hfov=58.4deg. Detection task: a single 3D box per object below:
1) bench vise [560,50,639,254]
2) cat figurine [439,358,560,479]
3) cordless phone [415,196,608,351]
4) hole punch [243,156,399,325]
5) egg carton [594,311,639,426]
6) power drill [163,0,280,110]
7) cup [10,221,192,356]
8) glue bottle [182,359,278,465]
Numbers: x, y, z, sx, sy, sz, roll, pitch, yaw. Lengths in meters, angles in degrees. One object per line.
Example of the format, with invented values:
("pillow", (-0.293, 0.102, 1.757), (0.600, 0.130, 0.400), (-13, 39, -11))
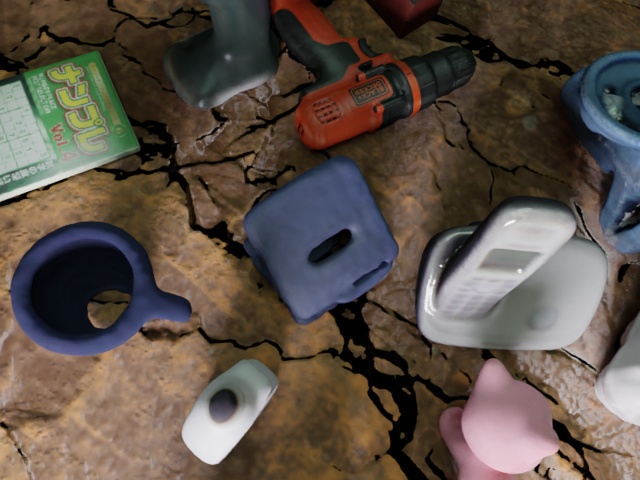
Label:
("bench vise", (0.301, -0.093, 0.455), (0.122, 0.219, 0.207), (-31, 78, -15))
("cat figurine", (0.127, 0.155, 0.408), (0.067, 0.117, 0.128), (12, 71, -3))
("cordless phone", (0.156, 0.023, 0.418), (0.147, 0.185, 0.094), (2, 72, -6))
("hole punch", (0.004, 0.002, 0.455), (0.109, 0.091, 0.101), (-34, 79, -16))
("egg carton", (0.301, 0.100, 0.473), (0.107, 0.069, 0.150), (37, 72, 5))
("power drill", (-0.086, -0.195, 0.445), (0.230, 0.208, 0.075), (-32, 78, -15))
("cup", (-0.148, 0.046, 0.420), (0.118, 0.095, 0.092), (13, 71, -3))
("glue bottle", (-0.058, 0.108, 0.370), (0.037, 0.173, 0.078), (38, 72, 6))
